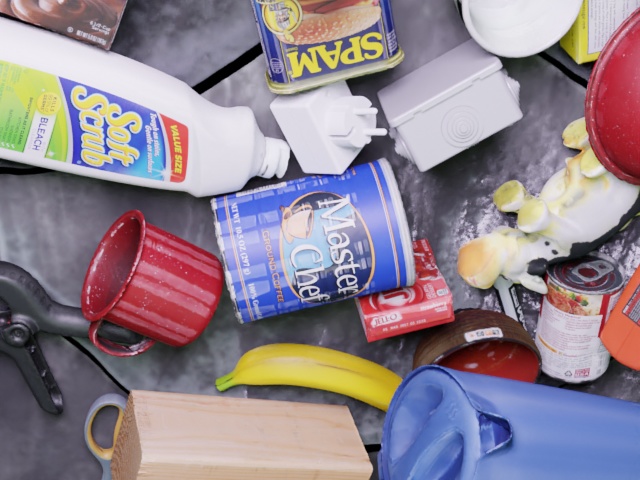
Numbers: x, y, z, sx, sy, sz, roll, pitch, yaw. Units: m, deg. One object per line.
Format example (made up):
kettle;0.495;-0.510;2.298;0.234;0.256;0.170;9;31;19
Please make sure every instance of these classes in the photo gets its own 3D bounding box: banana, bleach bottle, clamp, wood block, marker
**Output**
banana;0.010;0.124;0.958;0.197;0.037;0.070;12;149;-14
bleach bottle;-0.141;-0.091;0.776;0.250;0.068;0.103;11;119;-19
clamp;-0.233;0.064;0.872;0.120;0.039;0.171;-37;121;10
wood block;-0.072;0.201;0.945;0.205;0.090;0.091;8;119;-22
marker;0.175;0.073;0.961;0.020;0.020;0.121;-20;124;3

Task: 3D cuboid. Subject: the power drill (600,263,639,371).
power drill;0.328;0.076;0.934;0.187;0.057;0.184;6;115;-42

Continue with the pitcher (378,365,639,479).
pitcher;0.177;0.186;0.911;0.242;0.149;0.145;10;109;-28

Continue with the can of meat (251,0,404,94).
can of meat;0.002;-0.161;0.759;0.102;0.057;0.084;-14;121;-1

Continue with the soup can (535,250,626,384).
soup can;0.226;0.067;0.937;0.068;0.068;0.102;-4;123;-7

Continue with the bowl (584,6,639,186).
bowl;0.278;-0.102;0.780;0.162;0.055;0.162;-7;119;-14

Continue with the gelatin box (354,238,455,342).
gelatin box;0.064;0.039;0.878;0.073;0.089;0.030;-13;124;-2

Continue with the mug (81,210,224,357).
mug;-0.136;0.044;0.844;0.081;0.093;0.117;27;103;-30

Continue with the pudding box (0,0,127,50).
pudding box;-0.180;-0.191;0.717;0.113;0.039;0.090;17;118;-19

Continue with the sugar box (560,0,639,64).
sugar box;0.267;-0.197;0.790;0.176;0.048;0.093;-13;124;-6

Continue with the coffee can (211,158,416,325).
coffee can;-0.005;0.001;0.833;0.140;0.103;0.103;-13;124;-2

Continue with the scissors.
scissors;-0.176;0.222;0.997;0.096;0.016;0.202;-3;124;-9
